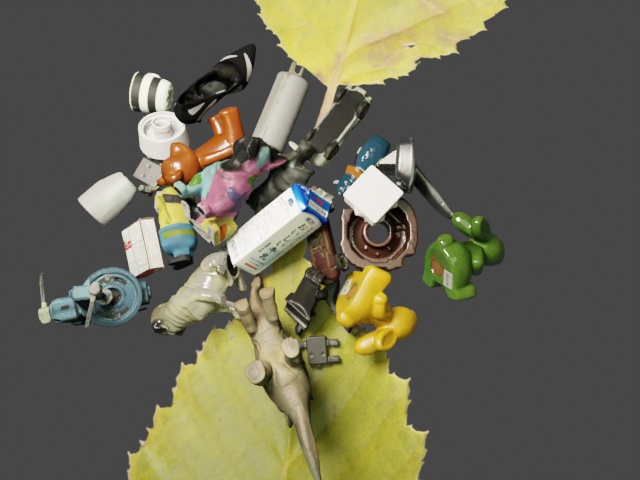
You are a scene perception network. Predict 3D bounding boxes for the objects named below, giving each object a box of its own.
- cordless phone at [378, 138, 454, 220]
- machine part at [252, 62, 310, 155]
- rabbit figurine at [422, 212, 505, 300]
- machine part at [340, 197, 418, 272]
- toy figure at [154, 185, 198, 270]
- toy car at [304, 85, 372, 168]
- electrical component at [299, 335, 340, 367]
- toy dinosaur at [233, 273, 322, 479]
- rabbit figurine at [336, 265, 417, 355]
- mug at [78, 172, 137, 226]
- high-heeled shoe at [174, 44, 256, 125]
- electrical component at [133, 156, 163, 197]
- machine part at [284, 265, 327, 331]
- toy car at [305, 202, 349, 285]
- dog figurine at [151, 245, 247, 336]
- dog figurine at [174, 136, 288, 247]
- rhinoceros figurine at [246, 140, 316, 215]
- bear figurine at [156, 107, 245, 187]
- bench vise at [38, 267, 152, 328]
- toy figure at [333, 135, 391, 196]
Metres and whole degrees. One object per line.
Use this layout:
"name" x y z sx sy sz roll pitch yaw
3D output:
"cordless phone" 0.211 -0.113 1.109 0.089 0.146 0.184 -41 82 5
"machine part" -0.086 -0.276 1.179 0.079 0.079 0.243 20 83 5
"rabbit figurine" 0.303 0.022 1.106 0.170 0.121 0.159 -17 108 -25
"machine part" 0.123 -0.014 1.144 0.179 0.056 0.179 0 80 2
"toy figure" -0.302 -0.031 1.149 0.089 0.082 0.180 -8 72 -26
"toy car" 0.036 -0.252 1.182 0.074 0.056 0.201 35 83 13
"electrical component" -0.006 0.233 1.129 0.094 0.021 0.063 -3 82 1
"toy dinosaur" -0.068 0.255 1.021 0.105 0.198 0.472 -20 49 -1
"rabbit figurine" 0.125 0.152 1.083 0.173 0.122 0.162 31 56 -21
"mug" -0.460 -0.098 1.173 0.107 0.080 0.110 -41 45 -8
"high-heeled shoe" -0.226 -0.350 1.160 0.086 0.145 0.248 33 86 5
"electrical component" -0.369 -0.148 1.186 0.078 0.045 0.102 34 84 5
"machine part" -0.030 0.114 1.081 0.084 0.039 0.138 47 129 28
"toy car" -0.002 -0.003 1.117 0.089 0.053 0.202 -26 64 30
"dog figurine" -0.265 0.106 1.128 0.191 0.121 0.172 -12 47 17
"dog figurine" -0.170 -0.111 1.092 0.219 0.191 0.109 -39 61 -22
"rhinoceros figurine" -0.076 -0.126 1.144 0.190 0.073 0.112 -46 65 16
"bear figurine" -0.257 -0.189 1.131 0.196 0.120 0.131 -21 100 -24
"bench vise" -0.454 0.116 1.064 0.224 0.240 0.129 0 78 -14
"toy figure" 0.093 -0.154 1.164 0.057 0.064 0.154 37 89 -31
